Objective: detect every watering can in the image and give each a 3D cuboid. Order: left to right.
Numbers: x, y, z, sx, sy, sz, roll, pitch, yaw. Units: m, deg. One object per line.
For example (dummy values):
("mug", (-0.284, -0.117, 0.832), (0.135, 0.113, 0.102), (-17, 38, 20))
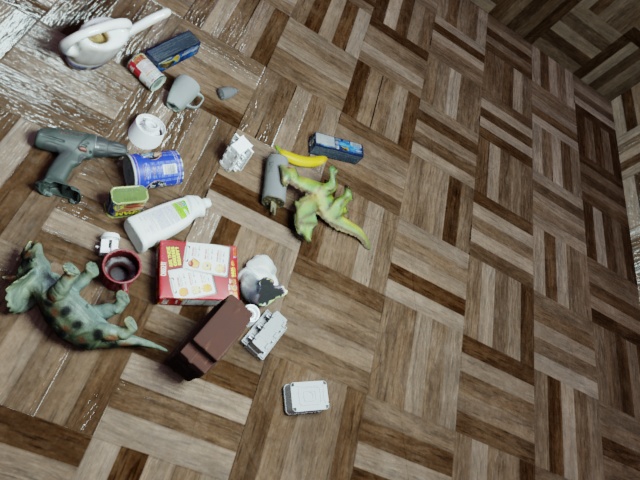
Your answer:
("watering can", (-0.615, -0.598, 1.522), (0.223, 0.103, 0.353), (-11, 20, 47))

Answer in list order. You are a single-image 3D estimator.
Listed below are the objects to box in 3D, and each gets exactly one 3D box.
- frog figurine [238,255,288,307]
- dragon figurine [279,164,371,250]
("frog figurine", (-0.178, 0.109, 1.478), (0.137, 0.121, 0.162), (15, 22, -39))
("dragon figurine", (0.005, -0.084, 1.668), (0.246, 0.408, 0.121), (-38, 11, -33))
